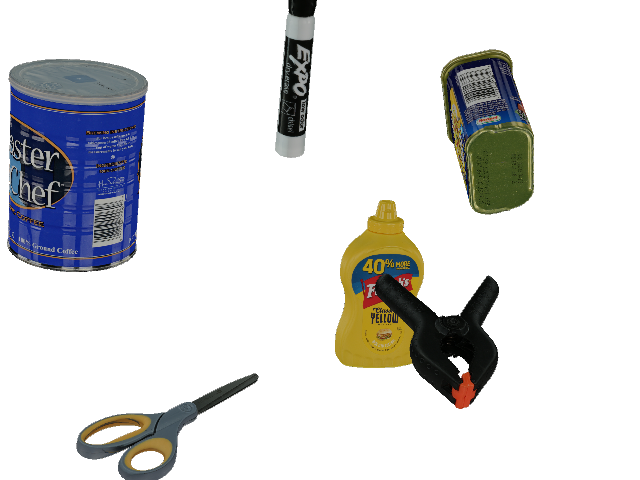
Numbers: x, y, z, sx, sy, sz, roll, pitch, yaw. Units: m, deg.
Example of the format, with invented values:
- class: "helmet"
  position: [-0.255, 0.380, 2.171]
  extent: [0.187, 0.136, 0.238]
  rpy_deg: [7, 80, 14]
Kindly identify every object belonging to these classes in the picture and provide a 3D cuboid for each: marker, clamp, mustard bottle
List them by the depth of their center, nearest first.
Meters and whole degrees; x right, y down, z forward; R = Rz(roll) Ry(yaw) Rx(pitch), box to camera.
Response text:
- class: "marker"
  position: [-0.014, -0.108, 0.649]
  extent: [0.020, 0.121, 0.020]
  rpy_deg: [4, 32, -3]
- class: "clamp"
  position: [0.127, 0.084, 0.984]
  extent: [0.120, 0.039, 0.171]
  rpy_deg: [-9, 40, -9]
- class: "mustard bottle"
  position: [0.070, 0.048, 1.222]
  extent: [0.096, 0.192, 0.058]
  rpy_deg: [0, 14, -11]

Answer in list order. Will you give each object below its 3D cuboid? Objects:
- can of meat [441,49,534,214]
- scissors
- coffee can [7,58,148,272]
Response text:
- class: "can of meat"
  position: [0.133, -0.083, 0.840]
  extent: [0.057, 0.084, 0.102]
  rpy_deg: [-11, -39, 4]
- class: "scissors"
  position: [-0.120, 0.170, 0.969]
  extent: [0.201, 0.016, 0.096]
  rpy_deg: [-11, 33, -33]
- class: "coffee can"
  position: [-0.190, -0.060, 0.830]
  extent: [0.103, 0.140, 0.103]
  rpy_deg: [6, 23, -3]
